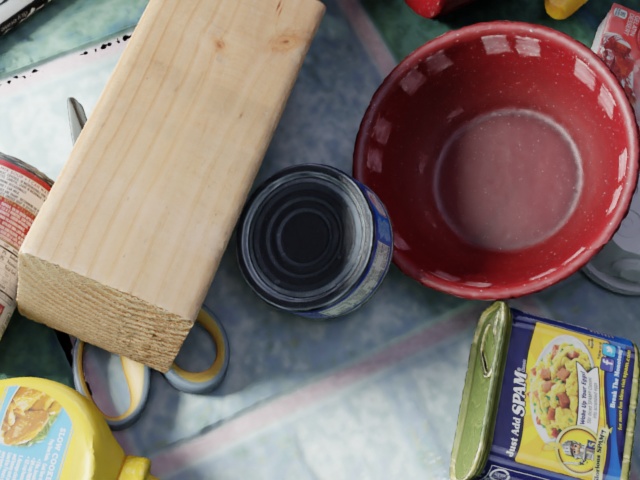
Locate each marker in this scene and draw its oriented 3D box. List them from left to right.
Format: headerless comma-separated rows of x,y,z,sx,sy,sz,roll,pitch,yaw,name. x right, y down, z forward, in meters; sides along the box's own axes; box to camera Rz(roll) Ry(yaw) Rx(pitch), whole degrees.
-0.188,-0.144,0.659,0.121,0.020,0.020,-41,79,-19,marker

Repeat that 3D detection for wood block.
-0.079,-0.046,0.582,0.090,0.091,0.206,23,63,-5,wood block

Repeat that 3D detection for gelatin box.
0.206,-0.099,0.683,0.073,0.030,0.089,23,69,2,gelatin box

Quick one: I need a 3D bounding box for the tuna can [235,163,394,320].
-0.004,0.001,0.599,0.086,0.033,0.086,-4,79,21,tuna can

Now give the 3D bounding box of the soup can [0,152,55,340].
-0.188,0.009,0.577,0.068,0.068,0.102,20,69,1,soup can

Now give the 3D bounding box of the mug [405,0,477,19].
0.094,-0.184,0.665,0.081,0.093,0.117,-27,47,-10,mug

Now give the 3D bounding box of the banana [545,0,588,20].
0.169,-0.236,0.726,0.069,0.037,0.198,-5,70,-7,banana

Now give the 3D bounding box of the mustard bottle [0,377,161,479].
-0.164,0.116,0.544,0.191,0.058,0.096,13,72,-2,mustard bottle

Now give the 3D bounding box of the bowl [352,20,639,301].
0.103,-0.041,0.617,0.162,0.055,0.162,-4,78,19,bowl

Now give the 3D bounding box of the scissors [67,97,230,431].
-0.101,0.008,0.615,0.096,0.016,0.202,1,70,-8,scissors

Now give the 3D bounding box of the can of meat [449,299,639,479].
0.125,0.093,0.588,0.084,0.057,0.102,15,69,-3,can of meat
